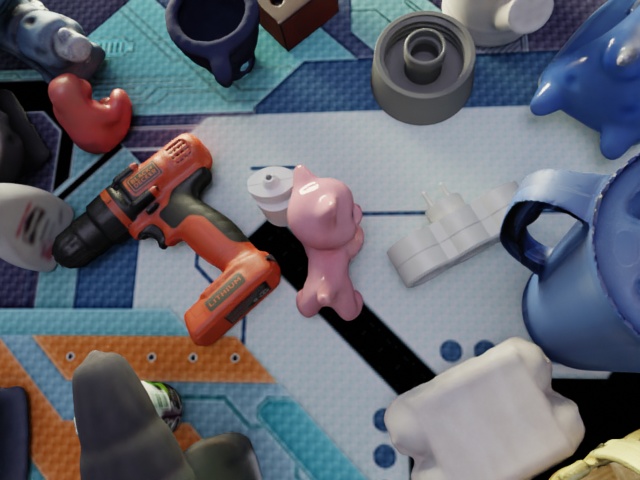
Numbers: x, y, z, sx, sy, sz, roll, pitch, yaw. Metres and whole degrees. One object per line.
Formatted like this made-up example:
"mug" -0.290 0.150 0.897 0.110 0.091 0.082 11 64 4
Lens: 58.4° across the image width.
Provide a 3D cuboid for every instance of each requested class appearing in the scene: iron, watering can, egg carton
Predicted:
"iron" 0.311 -0.208 0.522 0.118 0.141 0.258 36 81 14
"watering can" 0.176 -0.269 0.524 0.101 0.194 0.172 -28 74 -2
"egg carton" 0.137 0.155 0.478 0.150 0.069 0.107 -27 74 -2

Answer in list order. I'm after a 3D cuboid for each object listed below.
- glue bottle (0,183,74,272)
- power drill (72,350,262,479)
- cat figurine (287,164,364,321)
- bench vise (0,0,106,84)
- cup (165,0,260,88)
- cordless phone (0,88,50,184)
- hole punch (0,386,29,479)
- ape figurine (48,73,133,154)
"glue bottle" -0.288 -0.024 0.516 0.037 0.173 0.078 8 76 8
"power drill" -0.098 0.198 0.418 0.075 0.208 0.229 -22 74 0
"cat figurine" 0.005 0.002 0.508 0.067 0.118 0.128 -2 75 6
"bench vise" -0.319 -0.247 0.555 0.207 0.220 0.121 9 76 8
"cup" -0.096 -0.194 0.583 0.091 0.095 0.118 -14 74 2
"cordless phone" -0.363 -0.128 0.545 0.094 0.185 0.147 -40 75 -5
"hole punch" -0.327 0.186 0.505 0.101 0.091 0.108 -11 74 3
"ape figurine" -0.240 -0.135 0.583 0.077 0.092 0.076 11 76 9
